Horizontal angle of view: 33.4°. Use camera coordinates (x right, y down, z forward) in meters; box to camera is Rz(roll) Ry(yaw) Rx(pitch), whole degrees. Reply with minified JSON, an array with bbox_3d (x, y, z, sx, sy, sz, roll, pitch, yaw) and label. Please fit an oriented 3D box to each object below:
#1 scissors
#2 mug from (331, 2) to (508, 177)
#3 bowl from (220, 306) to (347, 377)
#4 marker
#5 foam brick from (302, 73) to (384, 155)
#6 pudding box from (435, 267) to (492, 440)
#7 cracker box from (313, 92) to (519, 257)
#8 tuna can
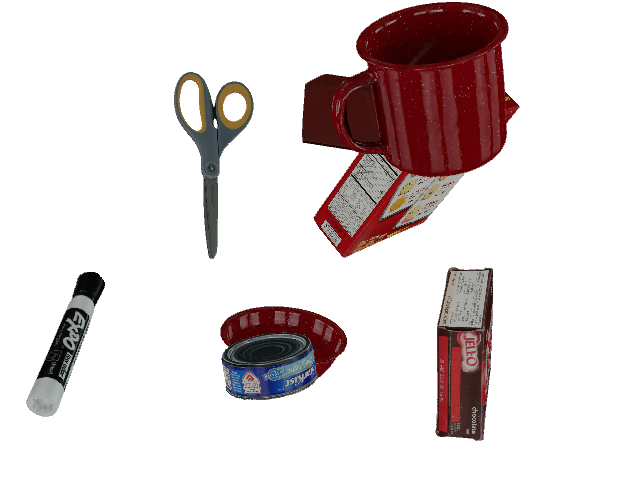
[{"bbox_3d":[-0.103,-0.088,1.156,0.096,0.202,0.016,-15,-4,-19],"label":"scissors"},{"bbox_3d":[0.063,-0.089,0.668,0.117,0.081,0.093,-21,35,-13],"label":"mug"},{"bbox_3d":[-0.048,0.143,1.363,0.162,0.055,0.162,5,22,-2],"label":"bowl"},{"bbox_3d":[-0.160,0.061,0.679,0.020,0.020,0.121,0,38,7],"label":"marker"},{"bbox_3d":[0.029,-0.104,0.879,0.078,0.051,0.053,11,20,19],"label":"foam brick"},{"bbox_3d":[0.108,0.081,0.795,0.039,0.090,0.113,2,22,9],"label":"pudding box"},{"bbox_3d":[0.106,-0.089,1.224,0.163,0.072,0.214,-22,-24,-45],"label":"cracker box"},{"bbox_3d":[-0.047,0.114,0.979,0.086,0.034,0.086,-8,14,2],"label":"tuna can"}]
